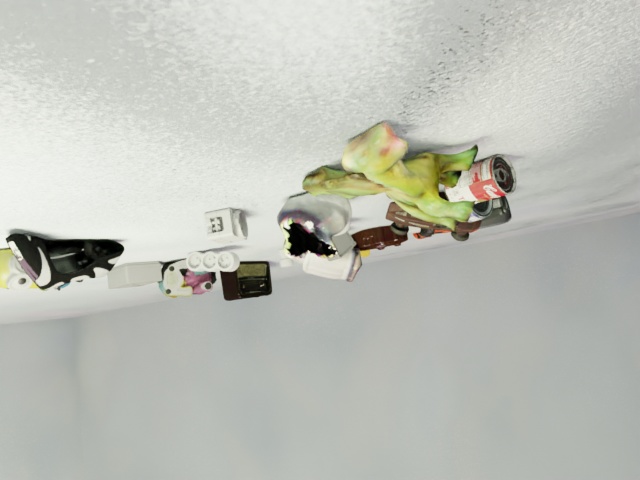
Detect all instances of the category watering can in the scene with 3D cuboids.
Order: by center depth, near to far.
[{"bbox_3d":[0.016,0.050,1.511,0.224,0.105,0.344,12,168,-1],"label":"watering can"}]

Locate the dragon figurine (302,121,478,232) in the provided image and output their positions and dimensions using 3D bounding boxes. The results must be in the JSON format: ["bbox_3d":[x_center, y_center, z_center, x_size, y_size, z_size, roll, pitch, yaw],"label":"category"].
[{"bbox_3d":[0.095,-0.082,0.774,0.243,0.123,0.407,7,171,1],"label":"dragon figurine"}]

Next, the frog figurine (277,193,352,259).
[{"bbox_3d":[0.003,-0.046,0.915,0.135,0.122,0.163,-30,-163,43],"label":"frog figurine"}]
